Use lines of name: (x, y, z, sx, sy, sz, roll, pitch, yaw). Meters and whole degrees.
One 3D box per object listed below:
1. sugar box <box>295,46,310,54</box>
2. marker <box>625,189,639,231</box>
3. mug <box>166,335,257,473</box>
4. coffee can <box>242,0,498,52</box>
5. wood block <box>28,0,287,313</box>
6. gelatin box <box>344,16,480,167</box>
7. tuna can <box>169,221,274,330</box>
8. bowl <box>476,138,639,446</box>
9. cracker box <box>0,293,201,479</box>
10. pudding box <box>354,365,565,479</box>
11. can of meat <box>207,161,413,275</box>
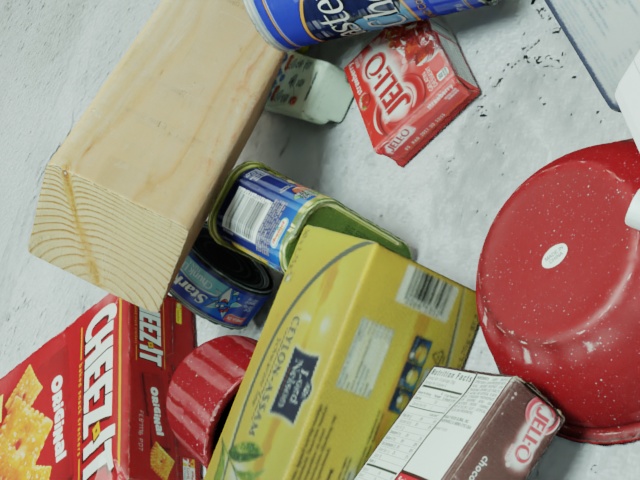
sugar box: (0.012, -0.227, 0.779, 0.176, 0.048, 0.093, -62, 7, 2)
marker: (0.185, 0.010, 0.437, 0.121, 0.020, 0.020, 27, 92, 24)
mug: (-0.041, 0.118, 0.653, 0.082, 0.093, 0.117, 23, 125, 59)
coffee can: (0.030, -0.180, 0.657, 0.140, 0.102, 0.103, -8, 62, 24)
wood block: (-0.097, -0.069, 0.689, 0.091, 0.090, 0.206, -60, 5, 49)
gelatin box: (0.057, -0.104, 0.692, 0.073, 0.030, 0.089, -42, 42, 27)
tuna can: (-0.074, 0.021, 0.737, 0.034, 0.086, 0.086, -52, 38, 15)
bowl: (0.129, 0.014, 0.517, 0.162, 0.055, 0.162, -28, 50, 40)
cracker box: (-0.184, 0.153, 0.809, 0.214, 0.072, 0.164, -36, 46, 33)
pudding box: (0.056, 0.116, 0.518, 0.113, 0.039, 0.090, -51, 12, -14)
can of meat: (-0.004, 0.001, 0.650, 0.084, 0.102, 0.057, 27, 89, 52)
